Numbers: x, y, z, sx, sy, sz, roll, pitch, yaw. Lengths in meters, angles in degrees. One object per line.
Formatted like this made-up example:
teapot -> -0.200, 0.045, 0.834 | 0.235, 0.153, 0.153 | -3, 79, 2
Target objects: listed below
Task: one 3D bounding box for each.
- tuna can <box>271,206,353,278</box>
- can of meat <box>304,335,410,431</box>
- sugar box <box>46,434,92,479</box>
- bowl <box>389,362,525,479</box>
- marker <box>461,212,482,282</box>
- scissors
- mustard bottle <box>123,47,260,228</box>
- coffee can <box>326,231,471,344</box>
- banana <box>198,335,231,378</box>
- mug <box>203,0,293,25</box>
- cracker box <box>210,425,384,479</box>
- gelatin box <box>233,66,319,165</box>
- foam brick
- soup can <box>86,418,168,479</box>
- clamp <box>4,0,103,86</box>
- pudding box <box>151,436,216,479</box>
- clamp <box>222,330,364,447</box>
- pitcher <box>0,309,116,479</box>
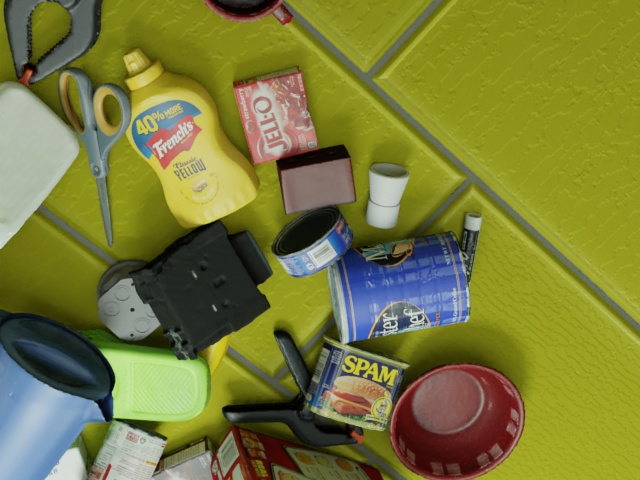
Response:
tuna can -> -0.008, 0.001, 1.144 | 0.086, 0.086, 0.033 | -31, 114, 6
can of meat -> 0.040, 0.163, 1.211 | 0.102, 0.058, 0.084 | 20, 89, -23
sugar box -> -0.301, 0.318, 1.255 | 0.093, 0.048, 0.176 | -14, 109, -2
bowl -> 0.157, 0.204, 1.260 | 0.162, 0.055, 0.162 | -2, 112, -6
marker -> 0.165, 0.028, 1.211 | 0.020, 0.020, 0.121 | 3, 111, -8
scissors -> -0.216, -0.082, 1.099 | 0.096, 0.016, 0.202 | 1, 116, 36
mustard bottle -> -0.145, -0.110, 1.096 | 0.096, 0.058, 0.191 | -22, 112, 17
coffee can -> 0.083, 0.051, 1.165 | 0.140, 0.103, 0.103 | -9, 112, -3
banana -> -0.141, 0.122, 1.204 | 0.069, 0.037, 0.198 | 20, 107, 4
mug -> -0.068, -0.256, 1.036 | 0.093, 0.081, 0.117 | -43, 110, 10
cracker box -> -0.007, 0.308, 1.202 | 0.213, 0.164, 0.072 | 23, 108, -27
gelatin box -> -0.046, -0.129, 1.117 | 0.073, 0.030, 0.089 | -14, 112, -2
foam brick -> -0.005, -0.065, 1.136 | 0.078, 0.053, 0.051 | -11, 112, -4
soup can -> -0.223, 0.259, 1.210 | 0.068, 0.069, 0.102 | 26, 79, -16
clamp -> -0.256, -0.252, 1.039 | 0.164, 0.036, 0.210 | 31, 104, -17
pudding box -> -0.147, 0.299, 1.269 | 0.090, 0.039, 0.113 | -25, 112, 3
clamp -> -0.016, 0.181, 1.240 | 0.171, 0.039, 0.120 | 24, 102, -21
pitcher -> -0.334, 0.198, 1.101 | 0.144, 0.149, 0.243 | 25, 108, -35
